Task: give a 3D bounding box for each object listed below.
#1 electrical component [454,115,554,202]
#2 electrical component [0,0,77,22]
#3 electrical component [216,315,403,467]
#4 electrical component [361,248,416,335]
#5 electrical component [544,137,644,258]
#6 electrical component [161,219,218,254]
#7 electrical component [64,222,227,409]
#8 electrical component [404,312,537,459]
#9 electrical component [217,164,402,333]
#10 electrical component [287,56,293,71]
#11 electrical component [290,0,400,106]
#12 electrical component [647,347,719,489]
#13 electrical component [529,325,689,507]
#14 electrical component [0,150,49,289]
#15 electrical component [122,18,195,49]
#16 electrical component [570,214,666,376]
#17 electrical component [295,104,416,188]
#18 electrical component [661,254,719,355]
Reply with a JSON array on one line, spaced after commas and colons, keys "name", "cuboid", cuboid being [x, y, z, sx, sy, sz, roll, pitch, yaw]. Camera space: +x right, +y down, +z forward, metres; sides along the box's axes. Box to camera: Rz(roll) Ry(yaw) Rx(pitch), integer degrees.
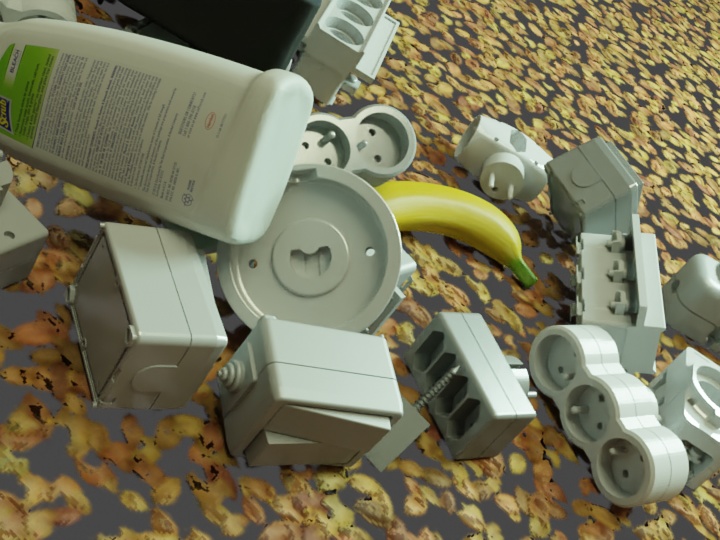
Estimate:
[{"name": "electrical component", "cuboid": [0.122, -0.086, 0.917, 0.077, 0.043, 0.079, 29, 35, -10]}, {"name": "electrical component", "cuboid": [-0.255, -0.184, 0.703, 0.138, 0.052, 0.073, 11, 42, -31]}, {"name": "electrical component", "cuboid": [-0.033, 0.070, 0.588, 0.096, 0.061, 0.061, 11, 46, -30]}, {"name": "electrical component", "cuboid": [0.000, 0.000, 0.716, 0.081, 0.042, 0.064, 50, 36, 18]}, {"name": "electrical component", "cuboid": [0.199, -0.057, 0.910, 0.061, 0.061, 0.096, 61, -3, 31]}, {"name": "electrical component", "cuboid": [-0.094, -0.042, 0.677, 0.055, 0.055, 0.047, 35, 38, -1]}, {"name": "electrical component", "cuboid": [-0.115, 0.020, 0.578, 0.061, 0.061, 0.096, 6, 45, -36]}, {"name": "electrical component", "cuboid": [0.083, 0.074, 0.697, 0.076, 0.047, 0.083, 4, 46, -37]}, {"name": "electrical component", "cuboid": [-0.027, -0.005, 0.649, 0.108, 0.108, 0.060, 42, -2, 9]}, {"name": "electrical component", "cuboid": [-0.091, -0.156, 0.816, 0.077, 0.044, 0.079, 11, 42, -31]}, {"name": "electrical component", "cuboid": [-0.018, -0.194, 0.907, 0.079, 0.063, 0.121, 31, 35, -8]}, {"name": "electrical component", "cuboid": [0.247, 0.105, 0.792, 0.050, 0.055, 0.089, 33, 35, -4]}, {"name": "electrical component", "cuboid": [0.182, 0.097, 0.748, 0.074, 0.052, 0.138, 2, 48, -39]}, {"name": "electrical component", "cuboid": [-0.205, -0.041, 0.560, 0.083, 0.075, 0.047, 44, 35, 10]}, {"name": "electrical component", "cuboid": [-0.121, -0.123, 0.739, 0.096, 0.061, 0.061, 37, 35, 1]}, {"name": "electrical component", "cuboid": [0.197, 0.021, 0.834, 0.063, 0.078, 0.121, 5, 36, 7]}, {"name": "electrical component", "cuboid": [-0.037, -0.076, 0.752, 0.138, 0.074, 0.052, -11, 86, -20]}, {"name": "electrical component", "cuboid": [0.316, 0.032, 0.932, 0.095, 0.059, 0.053, 28, 36, -11]}]
